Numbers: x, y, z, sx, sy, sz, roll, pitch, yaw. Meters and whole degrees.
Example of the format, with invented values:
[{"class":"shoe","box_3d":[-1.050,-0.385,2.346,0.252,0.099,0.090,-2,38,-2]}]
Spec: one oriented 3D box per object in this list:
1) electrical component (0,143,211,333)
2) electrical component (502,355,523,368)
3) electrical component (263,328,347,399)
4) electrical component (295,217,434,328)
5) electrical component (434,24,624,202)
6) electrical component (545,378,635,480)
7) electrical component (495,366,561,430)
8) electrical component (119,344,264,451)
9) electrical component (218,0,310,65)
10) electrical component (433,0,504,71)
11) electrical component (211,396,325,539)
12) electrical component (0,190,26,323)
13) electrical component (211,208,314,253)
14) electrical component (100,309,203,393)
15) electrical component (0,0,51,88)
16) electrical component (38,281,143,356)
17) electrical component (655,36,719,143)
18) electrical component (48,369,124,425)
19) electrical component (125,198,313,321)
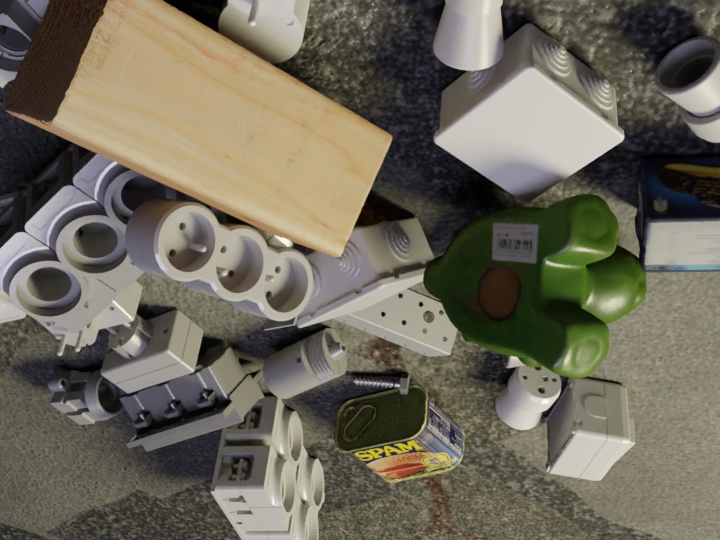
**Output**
[{"class":"electrical component","box_3d":[-0.192,-0.034,0.778,0.150,0.061,0.089,-40,126,15]},{"class":"electrical component","box_3d":[0.156,0.062,0.909,0.065,0.044,0.044,2,142,-1]},{"class":"electrical component","box_3d":[-0.044,0.082,0.961,0.081,0.043,0.043,-27,131,35]},{"class":"electrical component","box_3d":[0.000,0.000,0.815,0.100,0.048,0.100,-27,172,35]},{"class":"electrical component","box_3d":[0.109,-0.102,0.701,0.100,0.048,0.100,30,136,-27]},{"class":"electrical component","box_3d":[0.211,0.151,0.997,0.061,0.061,0.096,10,142,-4]},{"class":"electrical component","box_3d":[0.152,0.112,0.969,0.045,0.045,0.055,13,141,-8]},{"class":"electrical component","box_3d":[-0.160,0.118,1.002,0.121,0.078,0.063,-21,105,30]},{"class":"electrical component","box_3d":[-0.057,-0.171,0.617,0.052,0.073,0.138,7,142,0]},{"class":"electrical component","box_3d":[0.068,-0.158,0.643,0.044,0.044,0.065,4,137,3]},{"class":"electrical component","box_3d":[-0.086,0.220,1.092,0.060,0.105,0.186,-3,141,12]},{"class":"electrical component","box_3d":[-0.313,0.000,0.881,0.150,0.061,0.089,-12,138,22]},{"class":"electrical component","box_3d":[-0.062,-0.030,0.815,0.138,0.052,0.074,-23,136,32]},{"class":"electrical component","box_3d":[-0.198,0.063,0.957,0.083,0.047,0.075,-19,135,29]},{"class":"electrical component","box_3d":[-0.212,-0.155,0.668,0.081,0.063,0.042,-16,136,26]},{"class":"electrical component","box_3d":[-0.237,0.039,0.909,0.083,0.075,0.047,-14,138,24]},{"class":"electrical component","box_3d":[0.218,-0.112,0.675,0.045,0.045,0.055,-25,132,34]},{"class":"electrical component","box_3d":[-0.260,0.122,1.043,0.055,0.048,0.066,-10,140,31]},{"class":"electrical component","box_3d":[-0.105,-0.009,0.749,0.138,0.052,0.074,26,170,-42]}]
